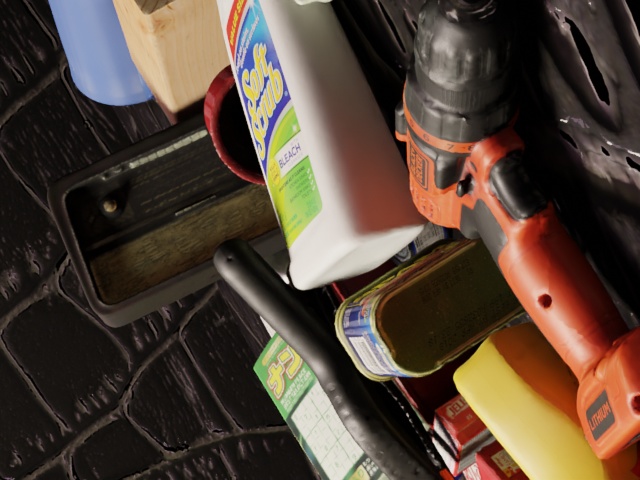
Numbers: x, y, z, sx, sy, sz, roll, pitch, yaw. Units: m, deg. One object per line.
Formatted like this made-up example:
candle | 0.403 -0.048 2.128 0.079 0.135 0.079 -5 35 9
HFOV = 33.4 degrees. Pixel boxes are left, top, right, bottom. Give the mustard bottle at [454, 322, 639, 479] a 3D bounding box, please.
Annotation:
mustard bottle | 0.151 0.125 0.519 0.096 0.058 0.192 12 -146 -52

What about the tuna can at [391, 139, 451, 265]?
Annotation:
tuna can | 0.050 -0.025 0.706 0.086 0.033 0.086 57 170 16

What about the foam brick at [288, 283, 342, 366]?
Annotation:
foam brick | 0.004 0.064 0.821 0.053 0.051 0.078 54 -177 -29

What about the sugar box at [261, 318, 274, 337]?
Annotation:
sugar box | 0.006 0.088 1.081 0.048 0.093 0.176 62 171 -15

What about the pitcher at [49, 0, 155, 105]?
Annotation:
pitcher | -0.213 -0.254 1.091 0.243 0.149 0.145 83 -167 -59

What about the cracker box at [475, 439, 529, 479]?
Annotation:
cracker box | 0.187 0.229 0.668 0.164 0.072 0.213 47 163 47

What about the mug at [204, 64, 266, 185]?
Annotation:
mug | -0.045 -0.105 0.801 0.081 0.093 0.117 -134 27 -70

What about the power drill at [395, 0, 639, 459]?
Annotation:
power drill | 0.099 -0.006 0.462 0.188 0.057 0.184 59 174 22

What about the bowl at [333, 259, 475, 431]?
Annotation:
bowl | 0.064 0.059 0.768 0.162 0.055 0.162 55 -177 -5

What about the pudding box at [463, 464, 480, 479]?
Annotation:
pudding box | 0.143 0.186 0.844 0.090 0.039 0.114 61 169 -6

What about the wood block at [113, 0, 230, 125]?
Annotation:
wood block | -0.112 -0.185 0.872 0.090 0.090 0.206 57 170 15

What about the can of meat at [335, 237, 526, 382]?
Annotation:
can of meat | 0.066 0.038 0.619 0.057 0.102 0.084 58 168 -1

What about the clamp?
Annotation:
clamp | 0.019 0.083 0.702 0.210 0.036 0.164 52 -169 6

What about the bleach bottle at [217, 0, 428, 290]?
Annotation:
bleach bottle | -0.019 -0.103 0.652 0.251 0.068 0.103 69 153 12

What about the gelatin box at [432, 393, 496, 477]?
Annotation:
gelatin box | 0.110 0.113 0.697 0.030 0.073 0.089 52 169 24

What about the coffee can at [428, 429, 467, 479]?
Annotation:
coffee can | 0.058 0.168 0.948 0.140 0.102 0.103 48 171 -7
